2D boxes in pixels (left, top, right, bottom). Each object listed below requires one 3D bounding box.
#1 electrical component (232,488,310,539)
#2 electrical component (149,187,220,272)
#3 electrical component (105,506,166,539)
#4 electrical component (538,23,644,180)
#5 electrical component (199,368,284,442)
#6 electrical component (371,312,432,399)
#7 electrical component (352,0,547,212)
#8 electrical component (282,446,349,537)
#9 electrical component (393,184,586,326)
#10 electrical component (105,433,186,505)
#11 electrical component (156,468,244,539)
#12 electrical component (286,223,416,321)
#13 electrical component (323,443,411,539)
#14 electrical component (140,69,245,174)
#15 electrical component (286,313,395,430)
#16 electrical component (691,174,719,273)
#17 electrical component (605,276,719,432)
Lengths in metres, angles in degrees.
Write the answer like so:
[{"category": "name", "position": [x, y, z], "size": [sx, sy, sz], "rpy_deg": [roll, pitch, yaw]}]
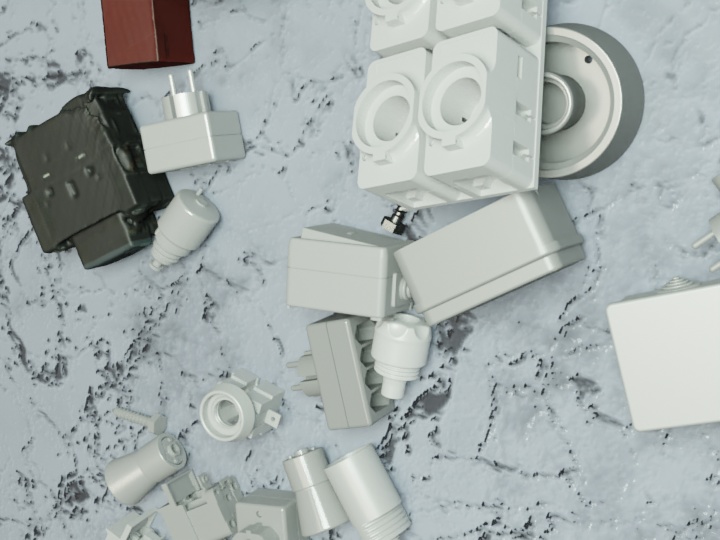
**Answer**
[{"category": "electrical component", "position": [-0.079, 0.221, 0.870], "size": [0.047, 0.077, 0.065], "rpy_deg": [0, 99, 26]}, {"category": "electrical component", "position": [-0.148, -0.030, 0.881], "size": [0.040, 0.040, 0.078], "rpy_deg": [45, 114, 12]}, {"category": "electrical component", "position": [-0.197, 0.256, 0.953], "size": [0.064, 0.042, 0.081], "rpy_deg": [34, 112, 15]}, {"category": "electrical component", "position": [0.131, -0.112, 0.722], "size": [0.108, 0.060, 0.108], "rpy_deg": [5, 101, 25]}, {"category": "electrical component", "position": [-0.098, 0.111, 0.872], "size": [0.066, 0.055, 0.048], "rpy_deg": [25, 108, 20]}, {"category": "electrical component", "position": [0.029, 0.066, 0.810], "size": [0.043, 0.043, 0.062], "rpy_deg": [15, 106, 23]}, {"category": "electrical component", "position": [0.059, -0.142, 0.699], "size": [0.105, 0.060, 0.186], "rpy_deg": [-7, 71, 41]}, {"category": "electrical component", "position": [-0.037, 0.175, 0.863], "size": [0.044, 0.044, 0.065], "rpy_deg": [-23, 83, 27]}, {"category": "electrical component", "position": [0.091, -0.010, 0.749], "size": [0.113, 0.078, 0.057], "rpy_deg": [-26, 84, 27]}, {"category": "electrical component", "position": [-0.183, 0.170, 0.933], "size": [0.065, 0.044, 0.044], "rpy_deg": [-34, 83, 22]}, {"category": "electrical component", "position": [-0.130, 0.208, 0.912], "size": [0.064, 0.042, 0.081], "rpy_deg": [-26, 88, 25]}, {"category": "electrical component", "position": [0.000, 0.000, 0.802], "size": [0.096, 0.062, 0.061], "rpy_deg": [7, 99, 25]}, {"category": "electrical component", "position": [0.009, 0.181, 0.840], "size": [0.043, 0.043, 0.081], "rpy_deg": [-30, 85, 27]}, {"category": "electrical component", "position": [-0.136, -0.120, 0.856], "size": [0.066, 0.047, 0.076], "rpy_deg": [-8, 95, 27]}, {"category": "electrical component", "position": [-0.023, 0.079, 0.836], "size": [0.076, 0.047, 0.083], "rpy_deg": [-10, 94, 27]}, {"category": "electrical component", "position": [0.251, -0.029, 0.687], "size": [0.079, 0.044, 0.077], "rpy_deg": [-39, 82, 26]}, {"category": "electrical component", "position": [0.220, 0.054, 0.714], "size": [0.100, 0.048, 0.099], "rpy_deg": [-13, 93, 27]}]
